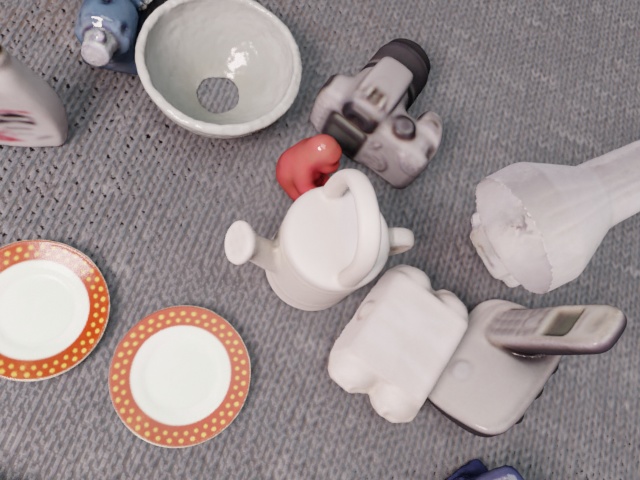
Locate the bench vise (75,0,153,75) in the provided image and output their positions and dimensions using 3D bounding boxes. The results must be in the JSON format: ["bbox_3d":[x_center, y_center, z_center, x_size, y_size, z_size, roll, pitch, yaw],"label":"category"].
[{"bbox_3d":[-0.181,-0.275,0.541,0.122,0.219,0.207,-9,77,-17],"label":"bench vise"}]

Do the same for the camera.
[{"bbox_3d":[0.084,-0.156,0.640,0.143,0.100,0.137,36,69,-2],"label":"camera"}]

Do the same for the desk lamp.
[{"bbox_3d":[0.238,-0.025,0.583,0.203,0.213,0.118,-24,81,-19],"label":"desk lamp"}]

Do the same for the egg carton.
[{"bbox_3d":[0.081,0.101,0.582,0.107,0.069,0.150,36,69,-2],"label":"egg carton"}]

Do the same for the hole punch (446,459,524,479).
[{"bbox_3d":[0.156,0.278,0.540,0.101,0.091,0.108,-25,82,-20],"label":"hole punch"}]

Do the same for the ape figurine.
[{"bbox_3d":[-0.004,-0.079,0.600,0.076,0.092,0.078,25,70,-6],"label":"ape figurine"}]

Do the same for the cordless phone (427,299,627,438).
[{"bbox_3d":[0.191,0.116,0.545,0.094,0.185,0.148,41,69,0],"label":"cordless phone"}]

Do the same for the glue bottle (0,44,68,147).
[{"bbox_3d":[-0.274,-0.132,0.500,0.078,0.173,0.037,-4,75,-15],"label":"glue bottle"}]

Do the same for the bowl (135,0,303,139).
[{"bbox_3d":[-0.107,-0.173,0.609,0.168,0.074,0.167,4,73,-14],"label":"bowl"}]

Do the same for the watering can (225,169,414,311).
[{"bbox_3d":[0.005,0.004,0.523,0.173,0.194,0.101,-26,82,-20],"label":"watering can"}]
